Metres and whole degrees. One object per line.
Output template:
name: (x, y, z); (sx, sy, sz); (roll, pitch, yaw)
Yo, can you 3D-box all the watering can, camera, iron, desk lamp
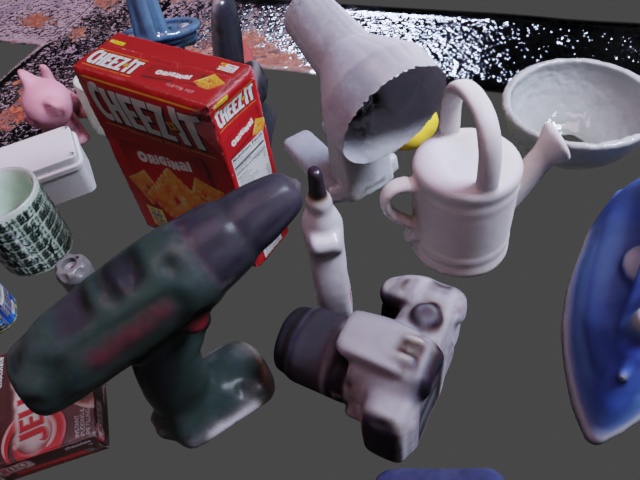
watering can: (0.143, -0.065, 0.539); (0.173, 0.194, 0.100); (-31, 52, -18)
camera: (0.039, 0.087, 0.484); (0.136, 0.101, 0.143); (18, 54, 22)
iron: (0.275, 0.031, 0.472); (0.118, 0.142, 0.259); (20, 55, 23)
desk lamp: (0.030, -0.140, 0.607); (0.118, 0.214, 0.202); (-29, 51, -16)

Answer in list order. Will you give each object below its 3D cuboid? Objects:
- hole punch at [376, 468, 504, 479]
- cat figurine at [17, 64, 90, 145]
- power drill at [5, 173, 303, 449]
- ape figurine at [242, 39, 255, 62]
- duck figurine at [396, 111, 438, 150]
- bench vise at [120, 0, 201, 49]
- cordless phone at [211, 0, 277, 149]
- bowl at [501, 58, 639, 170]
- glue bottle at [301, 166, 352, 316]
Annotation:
hole punch: (0.073, 0.210, 0.378); (0.101, 0.091, 0.108); (4, 50, 11)
cat figurine: (-0.358, -0.185, 0.762); (0.067, 0.118, 0.127); (-17, 49, -7)
power drill: (-0.101, 0.070, 0.445); (0.230, 0.209, 0.075); (-31, 52, -18)
ape figurine: (-0.125, -0.259, 0.812); (0.077, 0.092, 0.076); (22, 56, 25)
duck figurine: (0.108, -0.170, 0.707); (0.077, 0.086, 0.105); (12, 52, 18)
bench vise: (-0.208, -0.275, 0.752); (0.122, 0.220, 0.206); (-26, 51, -14)
cordless phone: (-0.114, -0.191, 0.690); (0.094, 0.185, 0.147); (-5, 49, 4)
bowl: (0.292, -0.134, 0.658); (0.167, 0.075, 0.167); (-4, 49, 5)
glue bottle: (0.005, 0.002, 0.514); (0.037, 0.173, 0.078); (-10, 49, -1)
